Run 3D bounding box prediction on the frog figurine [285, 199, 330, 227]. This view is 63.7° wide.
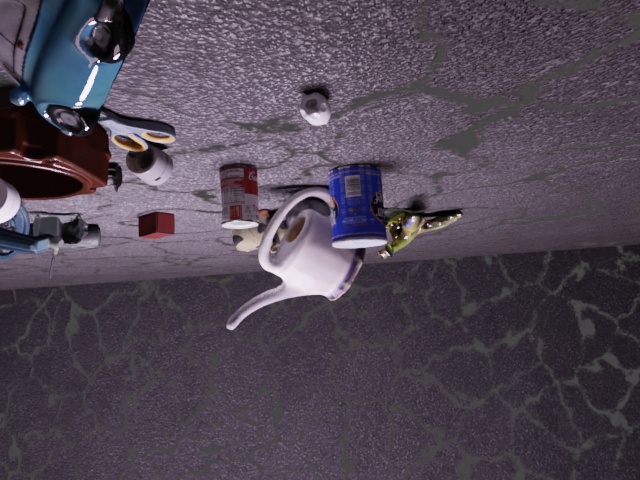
[{"bbox_3d":[0.004,-0.060,1.189,0.158,0.125,0.136,-43,149,10],"label":"frog figurine"}]

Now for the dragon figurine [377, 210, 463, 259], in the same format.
[{"bbox_3d":[0.275,-0.047,1.404,0.244,0.122,0.407,-19,177,-15],"label":"dragon figurine"}]

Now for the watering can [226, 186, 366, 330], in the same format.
[{"bbox_3d":[-0.038,0.061,1.089,0.223,0.348,0.104,28,178,-22],"label":"watering can"}]
